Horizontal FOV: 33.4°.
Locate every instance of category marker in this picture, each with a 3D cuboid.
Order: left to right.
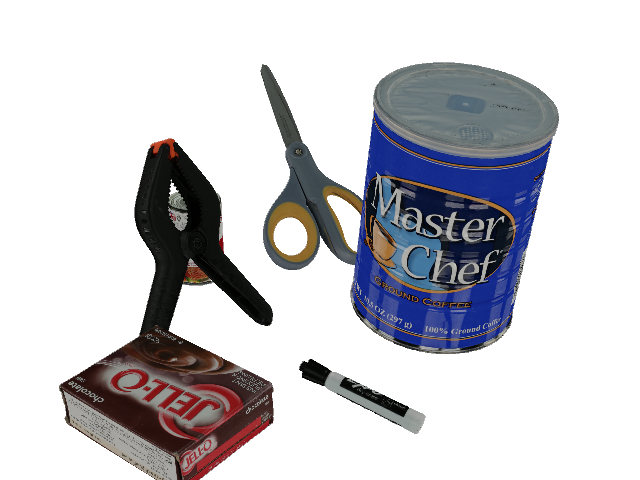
[{"bbox_3d":[0.035,0.137,0.949,0.121,0.020,0.020,25,7,16],"label":"marker"}]

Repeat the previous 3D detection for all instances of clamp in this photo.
[{"bbox_3d":[-0.120,0.008,1.019,0.036,0.210,0.164,-8,0,44],"label":"clamp"}]

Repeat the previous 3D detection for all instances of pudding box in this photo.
[{"bbox_3d":[-0.101,0.108,0.703,0.114,0.039,0.089,19,34,34],"label":"pudding box"}]

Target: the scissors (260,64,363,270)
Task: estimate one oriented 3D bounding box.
[{"bbox_3d":[-0.030,-0.054,0.840,0.096,0.202,0.016,-27,-25,-21],"label":"scissors"}]

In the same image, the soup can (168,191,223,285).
[{"bbox_3d":[-0.154,-0.005,1.313,0.068,0.102,0.068,0,26,0],"label":"soup can"}]

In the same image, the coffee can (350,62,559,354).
[{"bbox_3d":[0.075,-0.019,0.628,0.103,0.140,0.103,4,34,-3],"label":"coffee can"}]
